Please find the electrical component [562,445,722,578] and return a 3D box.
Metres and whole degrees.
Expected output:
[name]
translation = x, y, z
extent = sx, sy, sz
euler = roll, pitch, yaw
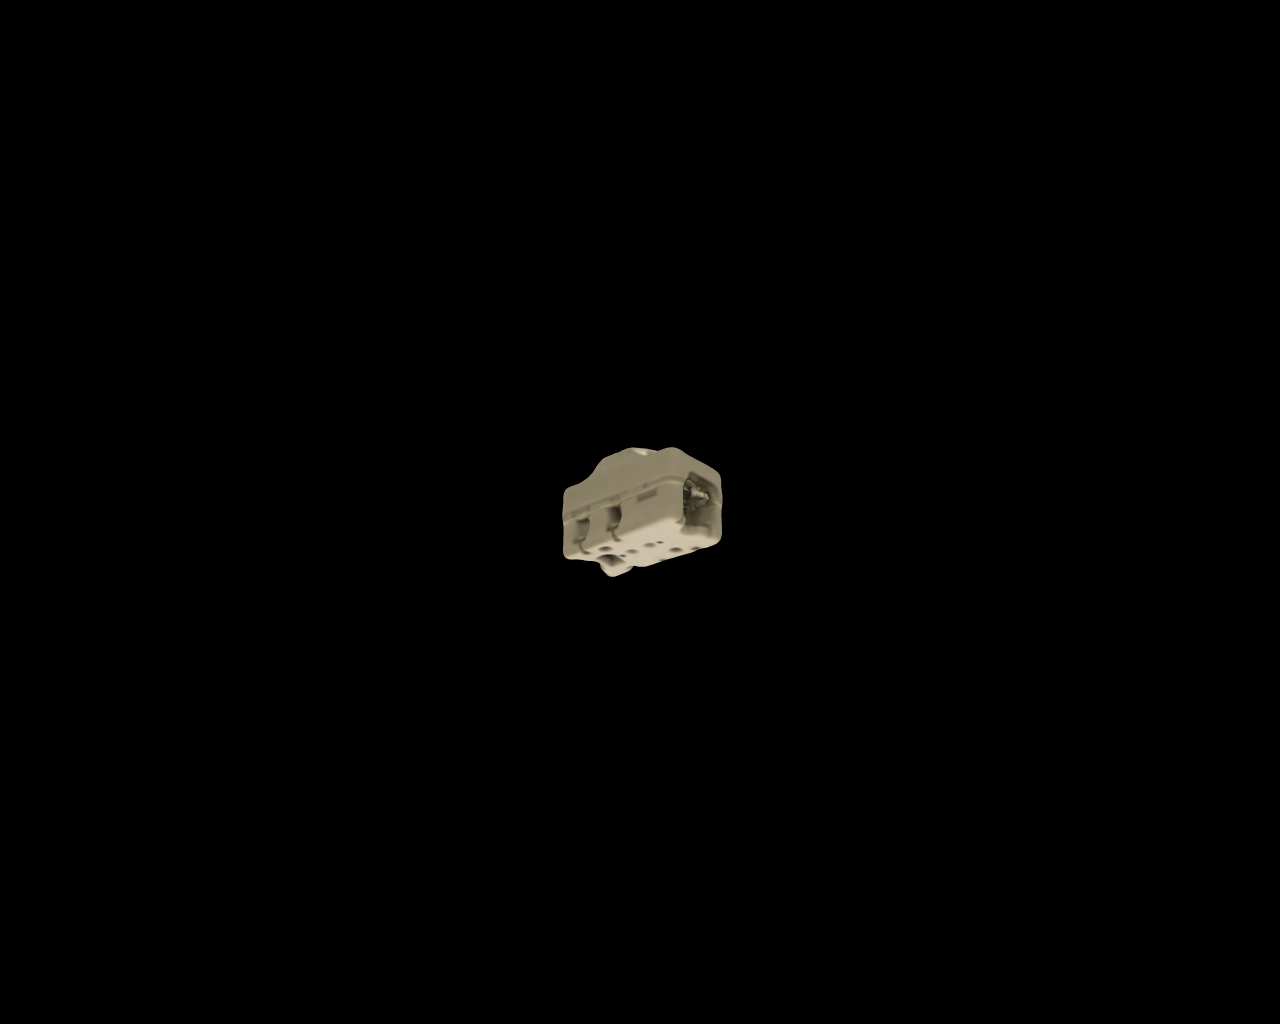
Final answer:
[electrical component]
translation = 0.001, -0.003, 0.650
extent = 0.089, 0.056, 0.050
euler = -20, -32, 36
